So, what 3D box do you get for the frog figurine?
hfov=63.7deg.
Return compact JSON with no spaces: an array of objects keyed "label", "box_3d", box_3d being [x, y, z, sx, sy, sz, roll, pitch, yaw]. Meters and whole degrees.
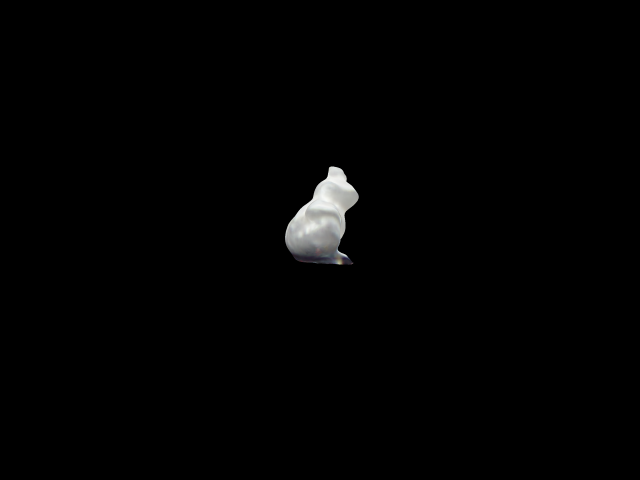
[{"label":"frog figurine","box_3d":[0.003,-0.043,0.850,0.122,0.159,0.137,0,1,5]}]
